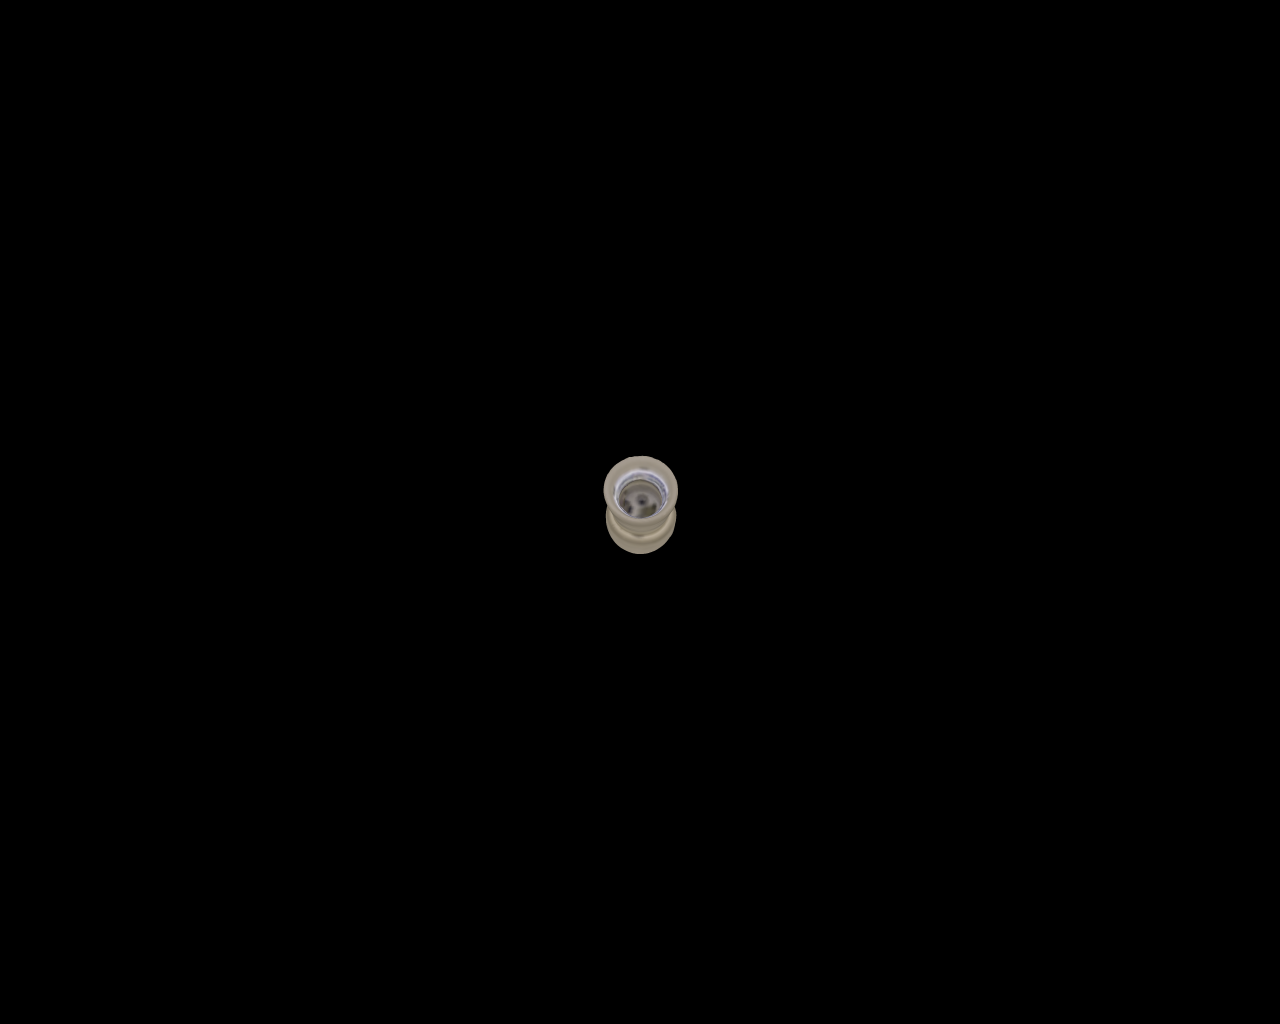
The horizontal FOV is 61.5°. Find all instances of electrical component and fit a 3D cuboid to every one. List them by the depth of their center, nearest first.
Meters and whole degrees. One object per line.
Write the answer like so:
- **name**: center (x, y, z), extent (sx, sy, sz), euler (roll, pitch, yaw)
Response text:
- **electrical component**: center (0.001, -0.003, 0.650), extent (0.045, 0.045, 0.055), euler (0, -25, 0)
